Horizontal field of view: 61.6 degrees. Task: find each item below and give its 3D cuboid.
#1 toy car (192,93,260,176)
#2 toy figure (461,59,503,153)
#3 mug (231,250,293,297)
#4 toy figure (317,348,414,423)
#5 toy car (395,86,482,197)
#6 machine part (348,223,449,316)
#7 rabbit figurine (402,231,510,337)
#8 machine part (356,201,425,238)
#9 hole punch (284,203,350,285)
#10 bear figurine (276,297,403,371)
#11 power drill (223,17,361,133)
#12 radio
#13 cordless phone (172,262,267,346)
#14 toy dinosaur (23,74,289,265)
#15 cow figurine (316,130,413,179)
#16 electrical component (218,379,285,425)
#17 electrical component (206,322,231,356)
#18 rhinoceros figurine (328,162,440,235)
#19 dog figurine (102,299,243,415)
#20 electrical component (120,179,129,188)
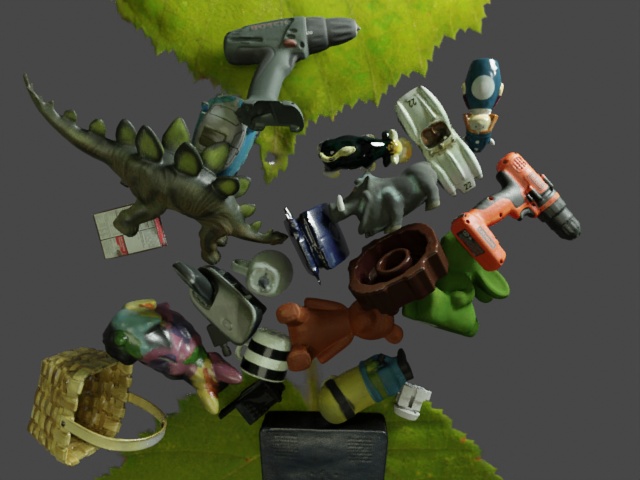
[{"bbox_3d":[-0.175,-0.176,0.927,0.109,0.103,0.161,26,94,1],"label":"toy car"},{"bbox_3d":[0.275,-0.228,0.923,0.064,0.058,0.154,9,99,41],"label":"toy figure"},{"bbox_3d":[-0.103,0.057,0.940,0.110,0.107,0.080,23,94,-1],"label":"mug"},{"bbox_3d":[0.078,0.259,0.956,0.180,0.089,0.082,-26,86,7],"label":"toy figure"},{"bbox_3d":[0.204,-0.169,0.929,0.073,0.056,0.201,-34,92,5],"label":"toy car"},{"bbox_3d":[0.128,0.046,0.895,0.179,0.179,0.056,-32,114,5],"label":"machine part"},{"bbox_3d":[0.240,0.072,0.922,0.159,0.121,0.170,18,81,-2],"label":"rabbit figurine"},{"bbox_3d":[0.130,-0.064,0.953,0.139,0.039,0.084,-25,88,6],"label":"machine part"},{"bbox_3d":[-0.002,-0.003,0.930,0.092,0.116,0.142,-23,94,-3],"label":"hole punch"},{"bbox_3d":[0.039,0.149,0.932,0.196,0.132,0.120,-12,83,10],"label":"bear figurine"},{"bbox_3d":[-0.053,-0.284,0.893,0.232,0.086,0.207,2,72,8],"label":"power drill"},{"bbox_3d":[0.007,0.389,0.981,0.230,0.073,0.131,0,96,5],"label":"radio"},{"bbox_3d":[-0.169,0.095,0.895,0.147,0.184,0.089,41,79,16],"label":"cordless phone"},{"bbox_3d":[-0.249,-0.096,0.868,0.471,0.105,0.198,23,120,-23],"label":"toy dinosaur"},{"bbox_3d":[0.080,-0.153,0.917,0.167,0.098,0.068,-9,90,0],"label":"cow figurine"},{"bbox_3d":[-0.125,0.297,0.978,0.119,0.075,0.048,-40,92,1],"label":"electrical component"},{"bbox_3d":[-0.173,0.166,0.996,0.063,0.021,0.094,-21,93,4],"label":"electrical component"},{"bbox_3d":[0.108,-0.067,0.898,0.190,0.073,0.112,-23,92,7],"label":"rhinoceros figurine"},{"bbox_3d":[-0.245,0.205,0.932,0.219,0.191,0.108,36,90,15],"label":"dog figurine"},{"bbox_3d":[-0.318,-0.136,0.969,0.078,0.045,0.102,27,100,-28],"label":"electrical component"}]
